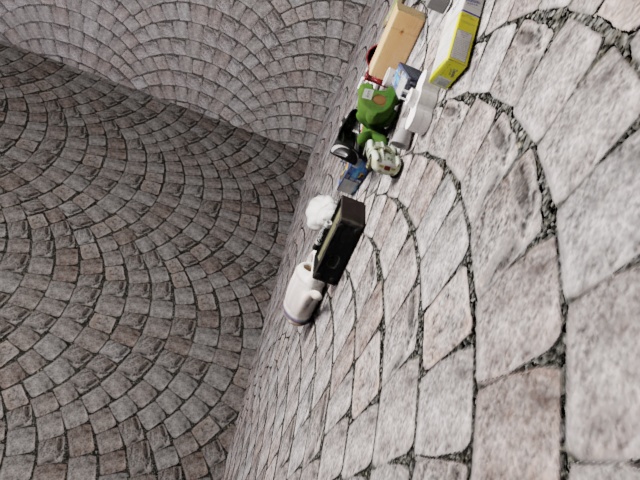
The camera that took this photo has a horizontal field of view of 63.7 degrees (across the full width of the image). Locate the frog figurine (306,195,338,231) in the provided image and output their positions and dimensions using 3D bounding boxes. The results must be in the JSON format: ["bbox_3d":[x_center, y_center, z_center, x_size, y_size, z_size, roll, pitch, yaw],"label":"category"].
[{"bbox_3d":[0.005,-0.091,1.799,0.136,0.123,0.161,-50,0,12],"label":"frog figurine"}]

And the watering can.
[{"bbox_3d":[-0.043,0.163,1.552,0.353,0.104,0.221,-92,21,-69],"label":"watering can"}]

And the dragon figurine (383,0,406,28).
[{"bbox_3d":[0.306,-0.825,1.589,0.248,0.122,0.402,-96,25,-55],"label":"dragon figurine"}]
